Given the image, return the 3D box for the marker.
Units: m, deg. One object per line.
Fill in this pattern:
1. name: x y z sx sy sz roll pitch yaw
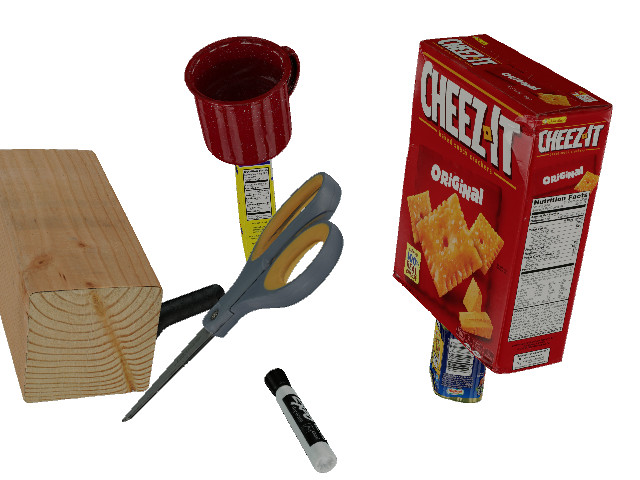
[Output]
1. marker: -0.018 0.140 0.850 0.020 0.020 0.121 0 28 -25

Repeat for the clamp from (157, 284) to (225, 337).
1. clamp: -0.186 0.086 1.169 0.120 0.039 0.171 -6 24 31

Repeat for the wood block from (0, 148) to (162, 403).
1. wood block: -0.191 0.017 0.792 0.090 0.091 0.206 -2 31 -26

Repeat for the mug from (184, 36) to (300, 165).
1. mug: -0.061 -0.129 0.958 0.093 0.081 0.117 29 57 27

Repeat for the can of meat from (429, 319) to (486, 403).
1. can of meat: 0.150 0.117 1.151 0.057 0.084 0.102 6 15 0

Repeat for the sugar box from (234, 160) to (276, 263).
1. sugar box: -0.080 -0.066 1.289 0.048 0.176 0.093 -9 25 -5

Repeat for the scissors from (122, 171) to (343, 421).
1. scissors: -0.049 0.047 0.623 0.016 0.202 0.096 35 4 -25

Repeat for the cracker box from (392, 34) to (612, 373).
1. cracker box: 0.128 -0.030 0.819 0.072 0.214 0.164 -10 31 -23
